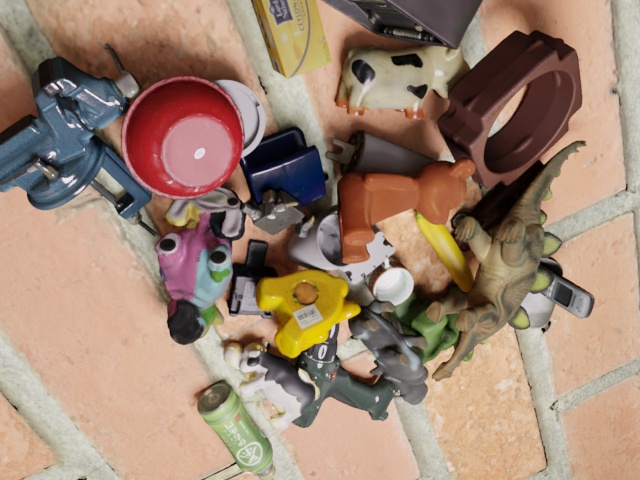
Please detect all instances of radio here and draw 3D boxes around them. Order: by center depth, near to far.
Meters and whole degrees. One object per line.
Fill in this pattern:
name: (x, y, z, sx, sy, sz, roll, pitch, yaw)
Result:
radio: (0.086, -0.301, 0.656, 0.131, 0.230, 0.073, 21, 106, -29)

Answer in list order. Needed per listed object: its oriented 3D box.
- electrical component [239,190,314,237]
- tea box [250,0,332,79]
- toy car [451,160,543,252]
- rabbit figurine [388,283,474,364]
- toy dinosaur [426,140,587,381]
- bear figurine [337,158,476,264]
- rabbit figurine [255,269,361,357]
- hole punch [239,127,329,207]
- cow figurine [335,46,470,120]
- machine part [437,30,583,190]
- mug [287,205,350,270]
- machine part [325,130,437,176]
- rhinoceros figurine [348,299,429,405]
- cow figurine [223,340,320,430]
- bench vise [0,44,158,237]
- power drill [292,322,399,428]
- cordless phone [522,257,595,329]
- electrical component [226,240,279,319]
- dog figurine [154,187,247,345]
electrical component: (-0.055, -0.035, 0.759, 0.078, 0.045, 0.102, -30, 148, 12)
tea box: (-0.048, -0.303, 0.687, 0.068, 0.098, 0.169, -21, 119, -7)
toy car: (0.315, -0.058, 0.933, 0.202, 0.053, 0.089, -47, 121, 5)
rabbit figurine: (0.229, 0.146, 0.963, 0.170, 0.121, 0.159, -29, 112, -20)
toy dinosaur: (0.306, 0.026, 0.871, 0.198, 0.105, 0.471, 25, 94, -44)
bear figurine: (0.123, -0.045, 0.761, 0.196, 0.132, 0.120, -2, 159, -3)
rabbit figurine: (-0.025, 0.115, 0.848, 0.162, 0.122, 0.173, -30, 155, -29)
hole punch: (-0.051, -0.089, 0.788, 0.142, 0.092, 0.115, -24, 122, -9)
cow figurine: (0.127, -0.243, 0.778, 0.195, 0.086, 0.127, -2, 120, -15)
machine part: (0.285, -0.191, 0.807, 0.201, 0.087, 0.200, -42, 143, 6)
mug: (-0.002, -0.003, 0.835, 0.080, 0.107, 0.109, 26, 64, -32)
machine part: (0.121, -0.107, 0.837, 0.243, 0.079, 0.079, 16, 107, -22)
rhinoceros figurine: (0.116, 0.189, 0.891, 0.190, 0.073, 0.112, 52, 137, -3)
cow figurine: (-0.083, 0.223, 0.898, 0.098, 0.068, 0.167, -41, 92, 15)
bench vise: (-0.293, -0.107, 0.695, 0.223, 0.129, 0.240, -42, 139, -6)
power drill: (0.051, 0.244, 0.971, 0.207, 0.086, 0.232, 18, 104, -28)
cordless phone: (0.407, 0.110, 0.960, 0.089, 0.184, 0.146, -2, 114, -21)
electrical component: (-0.104, 0.064, 0.862, 0.075, 0.048, 0.119, 9, 112, -22)
dog figurine: (-0.178, 0.046, 0.803, 0.108, 0.191, 0.219, 12, 140, -3)
